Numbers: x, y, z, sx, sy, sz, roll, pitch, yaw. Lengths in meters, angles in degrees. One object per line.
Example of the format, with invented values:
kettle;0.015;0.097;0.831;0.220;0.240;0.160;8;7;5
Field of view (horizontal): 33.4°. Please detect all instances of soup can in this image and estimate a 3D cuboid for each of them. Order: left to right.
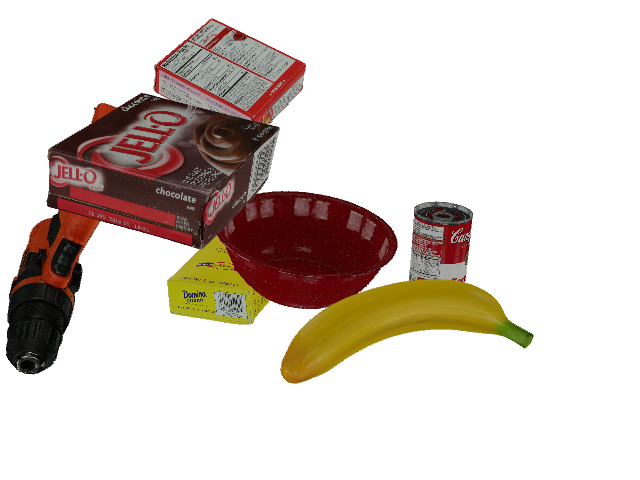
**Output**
soup can;0.138;0.014;1.238;0.068;0.102;0.068;3;21;-1

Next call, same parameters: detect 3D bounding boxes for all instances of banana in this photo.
banana;0.054;0.058;0.756;0.197;0.037;0.070;-7;31;-23

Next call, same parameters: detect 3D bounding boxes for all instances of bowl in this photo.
bowl;-0.015;0.014;0.946;0.162;0.055;0.162;6;27;-3

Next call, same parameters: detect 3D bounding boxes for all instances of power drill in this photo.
power drill;-0.198;-0.005;0.866;0.057;0.188;0.184;25;28;-23

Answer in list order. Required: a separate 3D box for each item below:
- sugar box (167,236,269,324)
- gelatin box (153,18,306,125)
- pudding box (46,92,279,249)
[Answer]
sugar box;-0.083;0.026;1.141;0.093;0.048;0.176;7;29;18
gelatin box;-0.067;-0.120;0.790;0.089;0.030;0.073;28;51;14
pudding box;-0.083;-0.041;0.584;0.090;0.039;0.113;16;25;11
